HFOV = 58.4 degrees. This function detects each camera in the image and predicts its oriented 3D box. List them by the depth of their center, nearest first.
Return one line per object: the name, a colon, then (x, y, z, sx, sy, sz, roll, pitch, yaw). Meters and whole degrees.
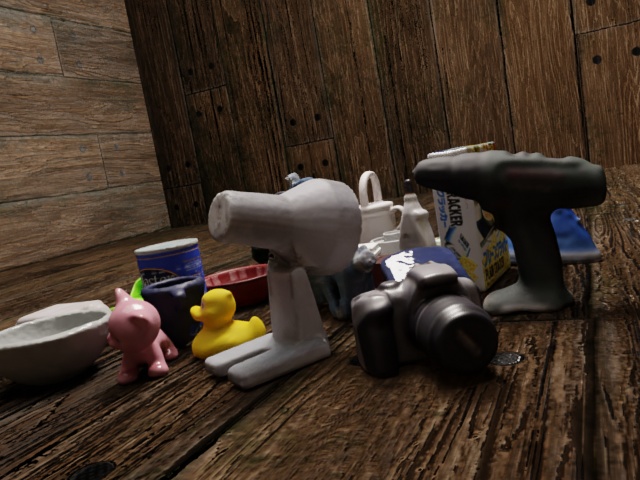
camera: (0.110, 0.081, 0.585, 0.143, 0.101, 0.136, -11, 7, -6)

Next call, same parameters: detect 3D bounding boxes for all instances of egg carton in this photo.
egg carton: (-0.415, 0.145, 0.930, 0.150, 0.069, 0.107, -7, 8, 19)

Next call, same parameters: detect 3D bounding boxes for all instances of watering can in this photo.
watering can: (0.116, -0.062, 1.334, 0.172, 0.194, 0.101, -9, 7, 10)

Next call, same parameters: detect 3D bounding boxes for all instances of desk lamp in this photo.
desk lamp: (-0.044, 0.038, 0.685, 0.204, 0.213, 0.117, -15, 9, -38)

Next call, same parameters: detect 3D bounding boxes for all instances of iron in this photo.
iron: (0.361, -0.036, 1.004, 0.119, 0.141, 0.257, -15, 9, -35)

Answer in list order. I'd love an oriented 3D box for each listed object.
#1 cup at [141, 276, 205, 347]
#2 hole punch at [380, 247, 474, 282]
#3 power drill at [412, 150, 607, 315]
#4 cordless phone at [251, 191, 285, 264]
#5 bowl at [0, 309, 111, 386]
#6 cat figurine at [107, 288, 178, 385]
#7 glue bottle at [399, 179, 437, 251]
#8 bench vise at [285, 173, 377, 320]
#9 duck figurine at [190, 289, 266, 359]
cup: (-0.203, 0.108, 0.829, 0.092, 0.095, 0.117, -13, 8, -22)
hole punch: (0.143, 0.059, 0.753, 0.109, 0.091, 0.101, -11, 7, -8)
power drill: (0.243, -0.015, 0.731, 0.229, 0.208, 0.076, -7, 8, 19)
cordless phone: (-0.090, -0.012, 1.257, 0.147, 0.185, 0.094, -4, 9, 38)
bowl: (-0.363, 0.152, 0.779, 0.167, 0.075, 0.167, -10, 7, 1)
cat figurine: (-0.230, 0.114, 0.726, 0.067, 0.118, 0.127, -11, 7, -6)
glue bottle: (0.175, -0.027, 1.059, 0.037, 0.173, 0.077, -15, 9, -36)
bench vise: (0.016, 0.001, 0.872, 0.206, 0.220, 0.122, -4, 9, 39)
duck figurine: (-0.126, 0.107, 0.763, 0.104, 0.086, 0.078, -8, 8, 18)
